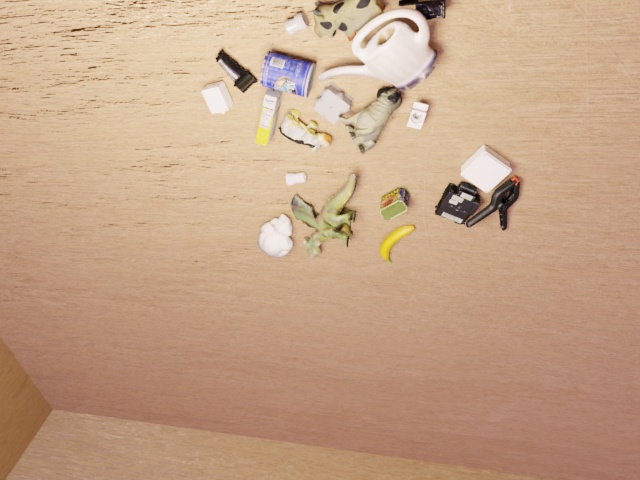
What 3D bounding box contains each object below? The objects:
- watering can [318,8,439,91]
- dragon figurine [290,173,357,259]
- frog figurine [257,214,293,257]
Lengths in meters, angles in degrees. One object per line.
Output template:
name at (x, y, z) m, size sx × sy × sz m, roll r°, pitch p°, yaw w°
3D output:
watering can at (0.171, -0.489, 1.410) m, size 0.222 × 0.106 × 0.343 m, roll 29°, pitch 144°, yaw -28°
dragon figurine at (0.005, -0.090, 1.796) m, size 0.243 × 0.125 × 0.400 m, roll 14°, pitch 130°, yaw 14°
frog figurine at (-0.152, -0.013, 1.885) m, size 0.137 × 0.125 × 0.156 m, roll 47°, pitch 139°, yaw 0°
